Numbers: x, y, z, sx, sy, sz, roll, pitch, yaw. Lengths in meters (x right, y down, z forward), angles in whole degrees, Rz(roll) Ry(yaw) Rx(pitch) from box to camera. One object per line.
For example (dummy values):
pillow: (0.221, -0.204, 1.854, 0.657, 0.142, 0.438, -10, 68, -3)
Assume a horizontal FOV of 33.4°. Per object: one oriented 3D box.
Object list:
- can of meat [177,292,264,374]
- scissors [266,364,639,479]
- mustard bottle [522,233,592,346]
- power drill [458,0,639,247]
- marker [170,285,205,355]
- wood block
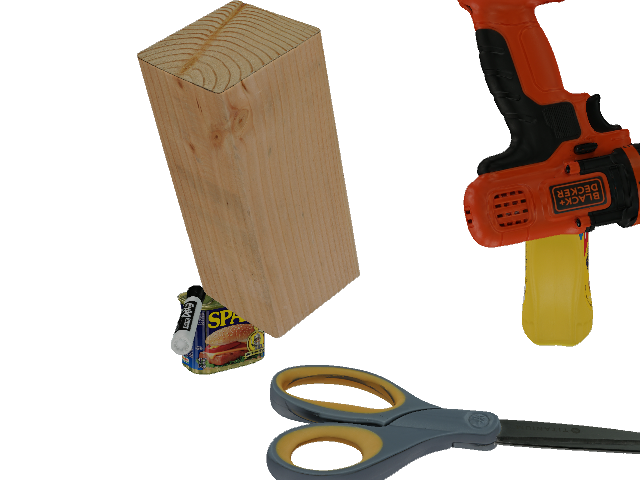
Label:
can of meat: (-0.111, 0.100, 1.224, 0.101, 0.084, 0.058, -10, 18, -35)
scissors: (0.062, 0.099, 0.504, 0.202, 0.016, 0.096, 11, 31, 20)
mustard bottle: (0.192, -0.018, 0.868, 0.058, 0.192, 0.096, 1, 17, 16)
power drill: (0.169, -0.099, 0.680, 0.184, 0.187, 0.057, -12, -1, -4)
marker: (-0.122, 0.072, 1.000, 0.020, 0.020, 0.121, 0, 21, 1)
wood block: (-0.045, -0.047, 0.745, 0.090, 0.206, 0.090, -36, 44, -28)
